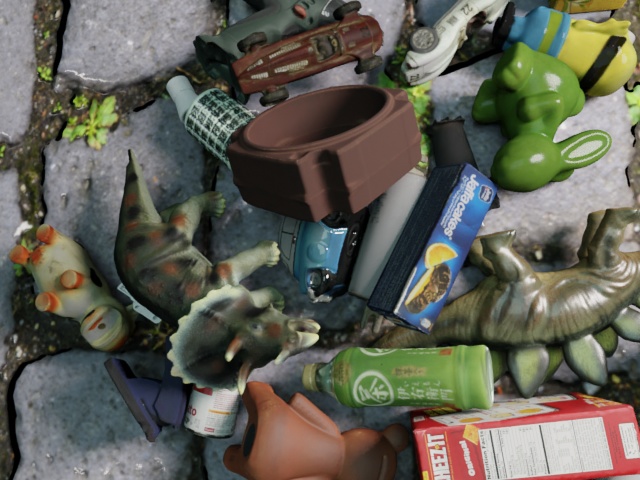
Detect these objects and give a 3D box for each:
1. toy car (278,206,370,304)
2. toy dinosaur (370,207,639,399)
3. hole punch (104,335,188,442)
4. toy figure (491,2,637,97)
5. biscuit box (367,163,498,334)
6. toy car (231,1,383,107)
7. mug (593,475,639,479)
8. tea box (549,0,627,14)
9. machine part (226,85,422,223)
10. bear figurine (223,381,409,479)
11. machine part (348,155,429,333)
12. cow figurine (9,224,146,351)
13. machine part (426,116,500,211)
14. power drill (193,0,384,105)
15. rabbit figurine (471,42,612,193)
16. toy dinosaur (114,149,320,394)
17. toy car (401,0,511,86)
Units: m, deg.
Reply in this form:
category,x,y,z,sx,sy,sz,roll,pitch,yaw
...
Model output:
category,x,y,z,sx,sy,sz,roll,pitch,yaw
toy car,-0.001,-0.002,0.703,0.103,0.109,0.161,17,92,24
toy dinosaur,0.242,0.083,0.647,0.472,0.105,0.198,-15,83,17
hole punch,-0.203,0.185,0.690,0.092,0.142,0.116,-27,83,-19
toy figure,0.315,-0.246,0.700,0.180,0.082,0.089,17,102,4
biscuit box,0.134,0.007,0.636,0.059,0.063,0.202,32,79,-23
toy car,-0.011,-0.236,0.678,0.202,0.053,0.089,-23,100,-16
mug,0.341,0.287,0.614,0.110,0.080,0.107,28,75,16
tea box,0.354,-0.358,0.666,0.098,0.169,0.068,-2,79,10
machine part,0.004,-0.116,0.656,0.202,0.087,0.201,20,46,42
bear figurine,-0.002,0.253,0.657,0.196,0.132,0.120,17,78,-21
machine part,0.094,0.000,0.695,0.079,0.079,0.243,16,85,11
cow figurine,-0.324,0.076,0.737,0.085,0.127,0.195,-45,63,-1
machine part,0.186,-0.097,0.718,0.084,0.039,0.139,-20,80,14
power drill,-0.055,-0.283,0.745,0.232,0.086,0.207,40,76,17
rabbit figurine,0.264,-0.127,0.672,0.159,0.121,0.170,21,69,-10
toy dinosaur,-0.173,0.037,0.669,0.405,0.192,0.131,35,131,18
toy car,0.187,-0.289,0.729,0.202,0.073,0.056,-45,77,0
